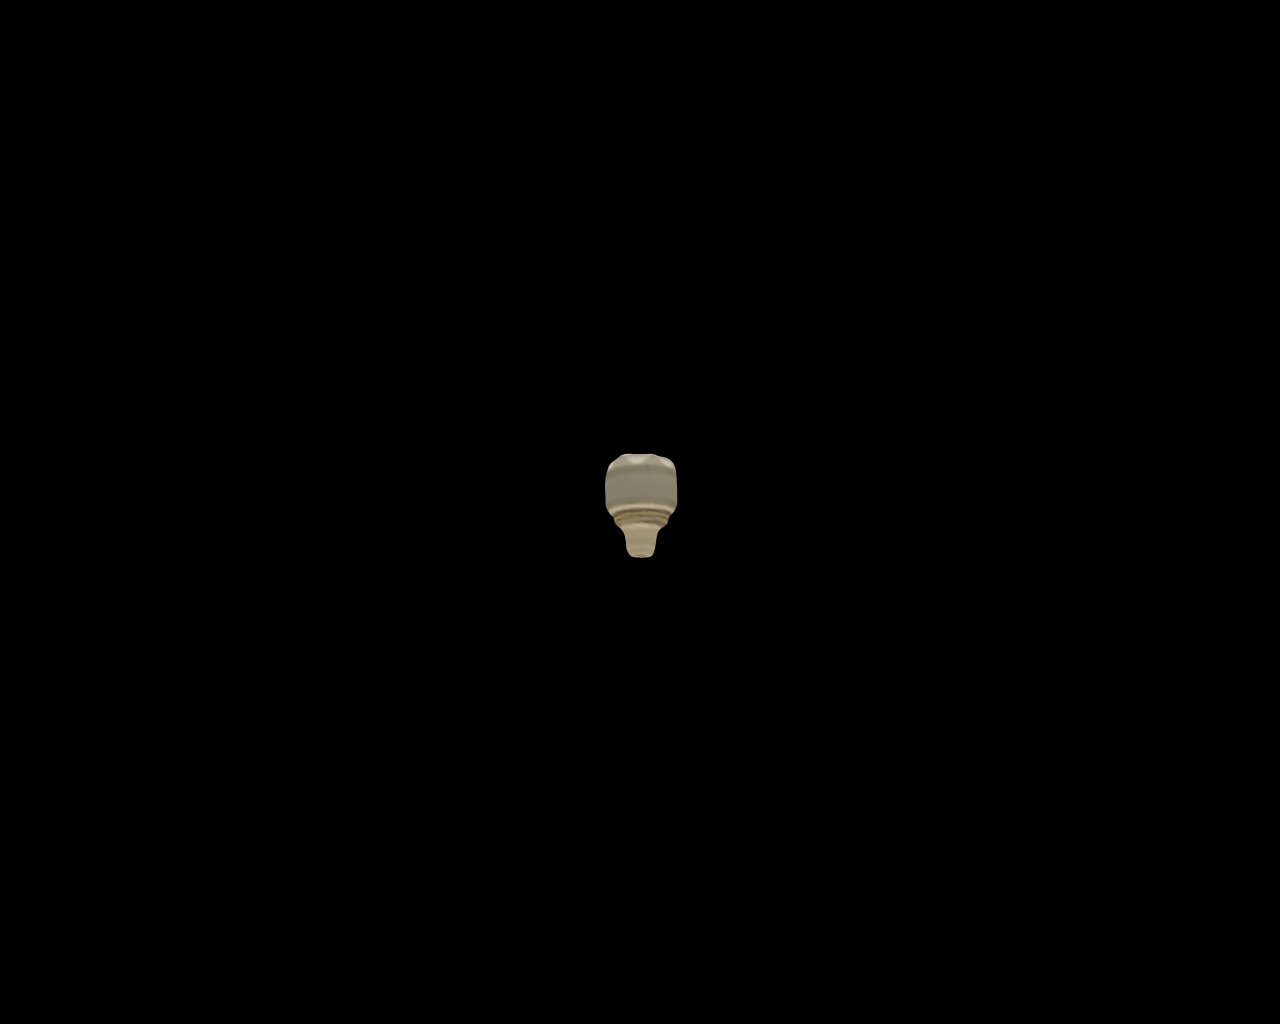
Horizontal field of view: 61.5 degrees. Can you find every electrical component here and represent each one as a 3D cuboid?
[{"bbox_3d":[0.001,-0.003,0.650,0.043,0.062,0.043,0,-14,0],"label":"electrical component"}]
